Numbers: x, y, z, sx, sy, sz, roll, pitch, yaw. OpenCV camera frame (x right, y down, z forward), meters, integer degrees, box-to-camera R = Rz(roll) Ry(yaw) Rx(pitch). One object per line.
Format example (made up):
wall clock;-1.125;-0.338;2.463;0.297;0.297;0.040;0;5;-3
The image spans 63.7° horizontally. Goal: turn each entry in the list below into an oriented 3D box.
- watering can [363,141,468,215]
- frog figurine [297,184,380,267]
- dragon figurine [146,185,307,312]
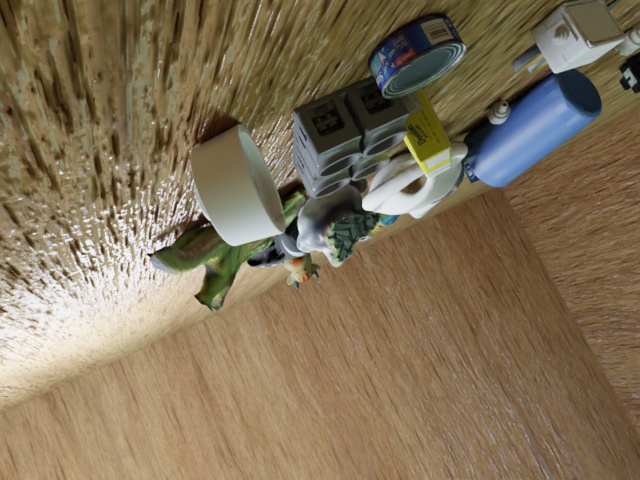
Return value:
watering can;0.147;-0.091;0.999;0.342;0.105;0.226;-34;171;36
frog figurine;0.003;-0.044;0.880;0.122;0.162;0.136;14;107;-41
dragon figurine;-0.121;-0.011;0.782;0.245;0.122;0.406;-42;179;-13
